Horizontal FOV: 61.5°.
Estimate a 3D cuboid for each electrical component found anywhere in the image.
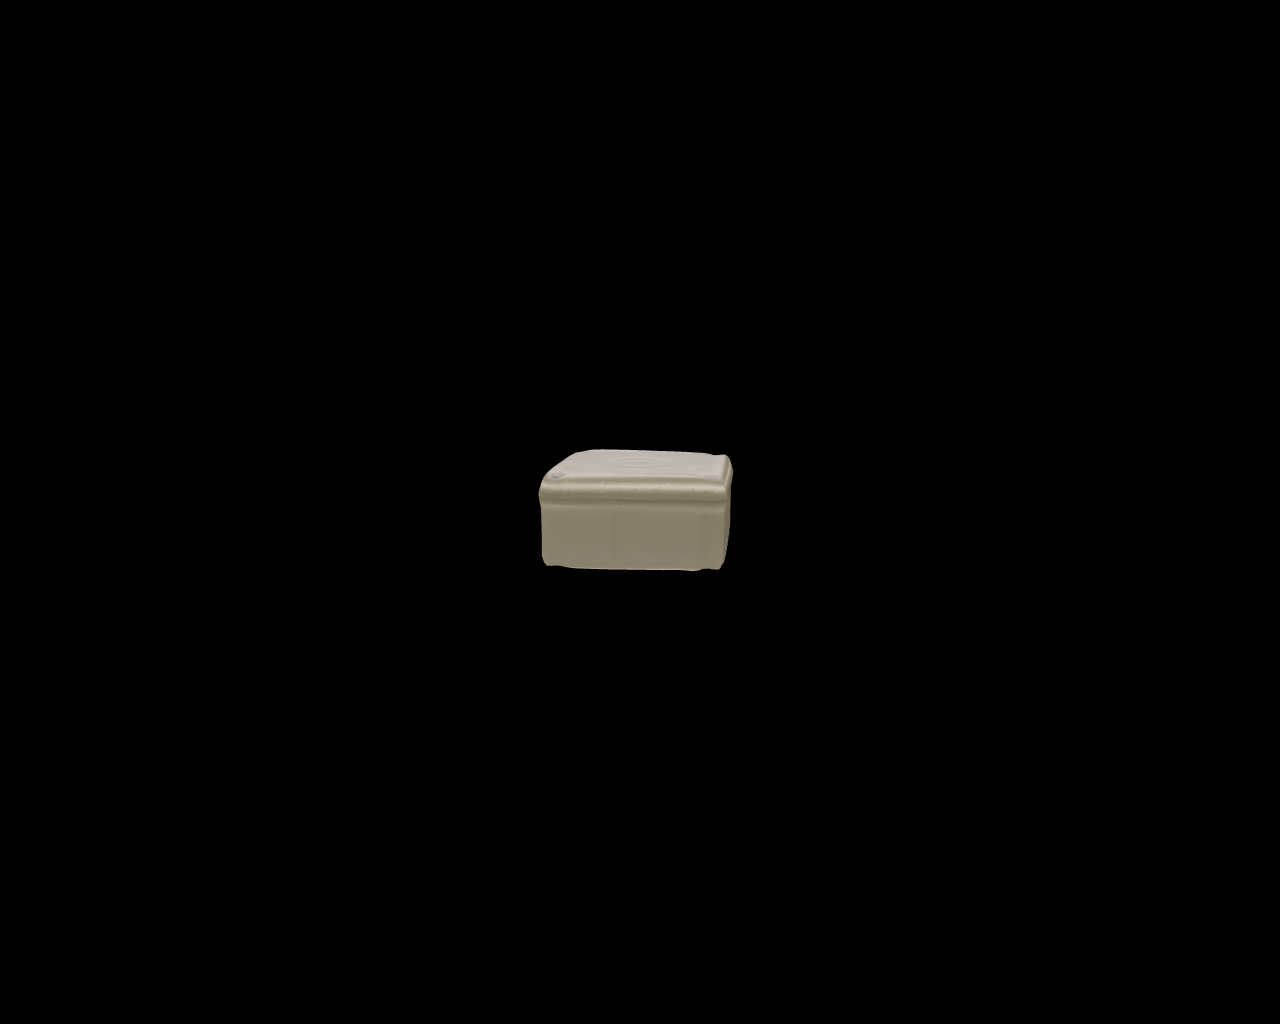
[{"bbox_3d":[0.001,-0.003,0.650,0.109,0.056,0.109,1,12,7],"label":"electrical component"}]
